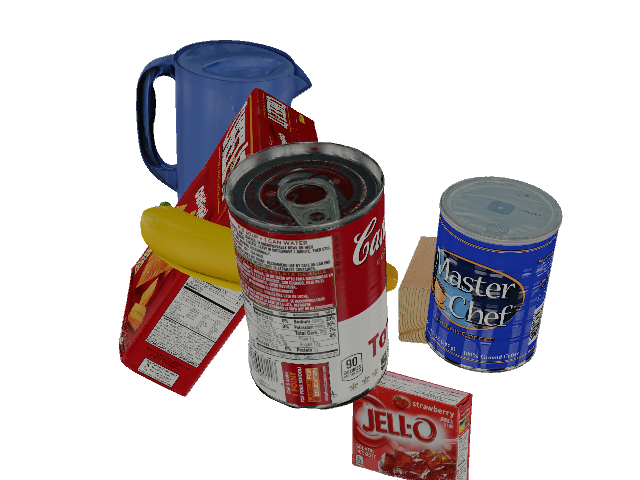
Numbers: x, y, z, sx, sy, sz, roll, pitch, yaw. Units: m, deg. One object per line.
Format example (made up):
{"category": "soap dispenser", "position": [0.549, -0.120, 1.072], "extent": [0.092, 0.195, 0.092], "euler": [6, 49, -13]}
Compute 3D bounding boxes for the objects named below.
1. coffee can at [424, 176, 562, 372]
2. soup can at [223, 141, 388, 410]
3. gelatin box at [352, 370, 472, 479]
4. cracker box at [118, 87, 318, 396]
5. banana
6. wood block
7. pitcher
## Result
{"category": "coffee can", "position": [0.149, 0.029, 0.934], "extent": [0.103, 0.140, 0.103], "euler": [2, 33, -1]}
{"category": "soup can", "position": [-0.004, 0.017, 0.475], "extent": [0.068, 0.102, 0.068], "euler": [-3, 35, 2]}
{"category": "gelatin box", "position": [0.066, 0.141, 0.791], "extent": [0.089, 0.073, 0.030], "euler": [12, 22, 30]}
{"category": "cracker box", "position": [-0.085, -0.003, 0.889], "extent": [0.072, 0.214, 0.164], "euler": [29, 21, -18]}
{"category": "banana", "position": [-0.049, 0.006, 0.689], "extent": [0.198, 0.037, 0.069], "euler": [18, 35, 29]}
{"category": "wood block", "position": [0.180, 0.073, 1.622], "extent": [0.091, 0.090, 0.206], "euler": [4, 22, 13]}
{"category": "pitcher", "position": [-0.113, -0.095, 1.198], "extent": [0.149, 0.243, 0.144], "euler": [29, 35, 36]}
